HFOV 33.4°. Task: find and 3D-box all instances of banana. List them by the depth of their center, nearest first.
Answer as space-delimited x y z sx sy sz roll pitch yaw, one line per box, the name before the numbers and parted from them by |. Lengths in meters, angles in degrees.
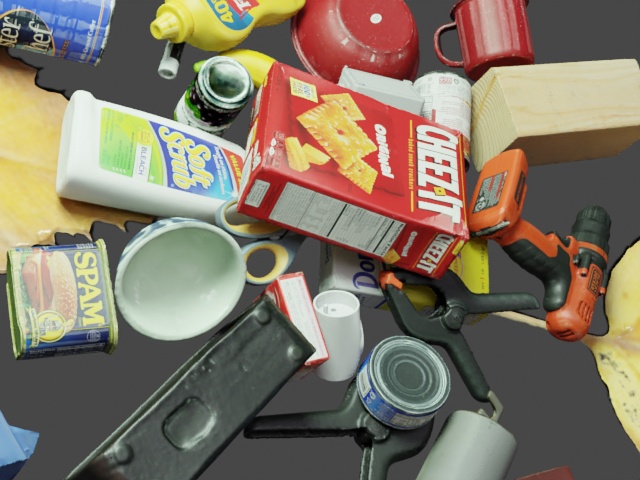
banana | -0.038 -0.143 1.125 0.198 0.037 0.069 36 77 -4

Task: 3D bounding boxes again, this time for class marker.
marker | -0.146 -0.222 1.118 0.020 0.020 0.121 20 62 -15

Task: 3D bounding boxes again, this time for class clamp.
clamp | 0.050 0.193 1.014 0.209 0.036 0.164 -29 78 -33
clamp | 0.129 0.086 1.058 0.171 0.039 0.120 21 79 -14

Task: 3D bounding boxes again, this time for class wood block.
wood block | 0.274 -0.145 1.230 0.205 0.091 0.090 -8 71 -26

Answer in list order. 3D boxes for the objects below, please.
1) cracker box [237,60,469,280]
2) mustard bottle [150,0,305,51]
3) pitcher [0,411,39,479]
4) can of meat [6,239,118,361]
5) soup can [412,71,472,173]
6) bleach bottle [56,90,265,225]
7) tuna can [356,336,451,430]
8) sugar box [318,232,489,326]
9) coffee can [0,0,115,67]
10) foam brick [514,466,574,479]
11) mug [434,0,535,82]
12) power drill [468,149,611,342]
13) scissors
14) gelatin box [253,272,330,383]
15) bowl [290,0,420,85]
cracker box | 0.036 -0.070 1.036 0.213 0.072 0.164 18 43 -13
mustard bottle | -0.104 -0.249 1.109 0.191 0.058 0.096 -37 97 -40
pitcher | -0.346 0.109 0.826 0.145 0.149 0.243 -34 78 11
can of meat | -0.229 0.054 0.942 0.083 0.058 0.102 -4 70 -23
soup can | 0.132 -0.126 1.172 0.068 0.069 0.102 15 63 -18
bleach bottle | -0.123 -0.068 1.038 0.250 0.068 0.102 10 66 -22
tuna can | 0.080 0.135 1.017 0.086 0.034 0.086 11 52 -14
sugar box | 0.088 0.027 1.100 0.176 0.048 0.093 11 65 -21
coffee can | -0.273 -0.230 1.017 0.140 0.103 0.103 10 65 -20
foam brick | 0.210 0.259 1.051 0.078 0.051 0.053 -6 70 -26
mug | 0.191 -0.232 1.240 0.117 0.093 0.081 -9 75 6
power drill | 0.245 -0.010 1.152 0.187 0.057 0.184 42 49 -23
scissors | -0.007 0.001 1.039 0.201 0.016 0.096 6 80 -26
gelatin box | -0.029 0.084 1.007 0.030 0.073 0.089 -12 74 -27
bowl | 0.051 -0.235 1.191 0.162 0.055 0.162 9 66 -20
